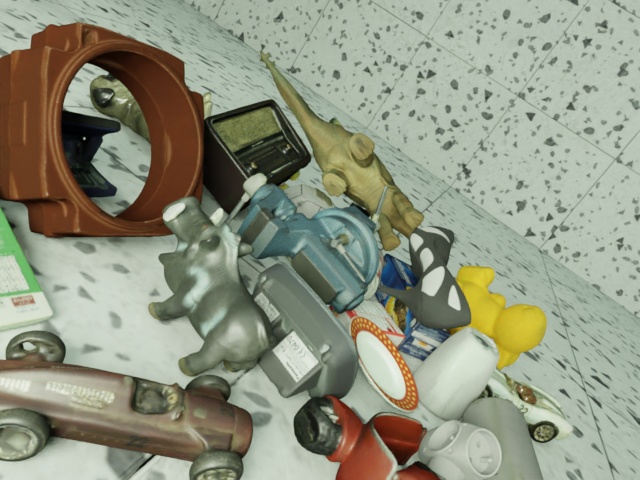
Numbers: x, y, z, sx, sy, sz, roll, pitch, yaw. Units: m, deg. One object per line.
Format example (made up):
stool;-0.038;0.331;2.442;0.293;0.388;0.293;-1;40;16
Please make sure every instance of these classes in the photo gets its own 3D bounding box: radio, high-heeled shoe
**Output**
radio;-0.106;-0.136;0.845;0.131;0.073;0.229;54;30;-6
high-heeled shoe;0.193;0.045;0.794;0.145;0.086;0.249;13;34;34

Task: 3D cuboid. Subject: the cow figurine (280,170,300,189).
cow figurine;-0.124;-0.141;0.999;0.098;0.068;0.167;41;16;36

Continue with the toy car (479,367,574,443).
toy car;0.273;0.223;0.778;0.202;0.056;0.073;31;19;-8

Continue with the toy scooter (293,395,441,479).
toy scooter;0.068;0.206;0.470;0.135;0.075;0.184;16;21;-44

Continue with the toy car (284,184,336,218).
toy car;-0.024;-0.032;0.848;0.161;0.103;0.109;27;21;-13

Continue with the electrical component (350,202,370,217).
electrical component;0.058;-0.019;0.988;0.048;0.074;0.119;31;15;-6

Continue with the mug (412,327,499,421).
mug;0.182;0.163;0.699;0.081;0.107;0.109;36;21;2

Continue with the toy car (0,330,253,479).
toy car;-0.138;0.119;0.383;0.202;0.053;0.089;25;24;-27

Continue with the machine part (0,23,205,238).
machine part;-0.213;-0.102;0.554;0.087;0.200;0.201;2;1;30

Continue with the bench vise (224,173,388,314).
bench vise;0.003;-0.010;0.739;0.224;0.128;0.240;38;32;20

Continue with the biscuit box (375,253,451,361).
biscuit box;0.135;0.100;0.847;0.063;0.059;0.203;26;20;-20

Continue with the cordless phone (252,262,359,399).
cordless phone;0.000;0.113;0.596;0.147;0.089;0.184;45;3;31

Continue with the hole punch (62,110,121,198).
hole punch;-0.301;-0.095;0.607;0.116;0.092;0.142;6;8;32

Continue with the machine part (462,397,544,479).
machine part;0.194;0.244;0.570;0.079;0.079;0.243;34;20;0

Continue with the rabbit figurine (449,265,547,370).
rabbit figurine;0.264;0.132;0.836;0.122;0.162;0.173;-9;13;-41

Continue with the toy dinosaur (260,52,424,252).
toy dinosaur;0.048;-0.133;0.928;0.471;0.105;0.199;52;8;-16

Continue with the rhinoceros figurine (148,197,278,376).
rhinoceros figurine;-0.110;0.040;0.521;0.073;0.112;0.190;8;41;-48

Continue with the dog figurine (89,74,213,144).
dog figurine;-0.279;-0.192;0.865;0.190;0.121;0.172;10;24;-20
